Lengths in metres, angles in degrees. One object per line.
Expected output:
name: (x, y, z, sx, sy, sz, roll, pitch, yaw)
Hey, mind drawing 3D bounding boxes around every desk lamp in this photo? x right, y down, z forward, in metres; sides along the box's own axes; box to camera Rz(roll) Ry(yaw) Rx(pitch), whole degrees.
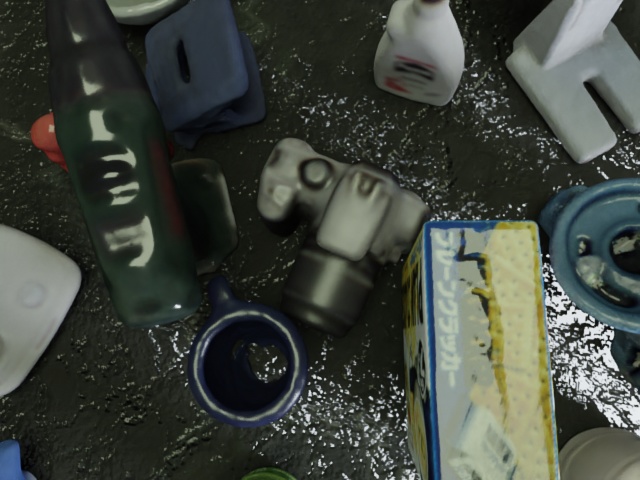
desk lamp: (0.218, -0.194, 0.434, 0.118, 0.213, 0.203, -31, 79, -1)

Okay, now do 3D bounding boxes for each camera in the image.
camera: (0.004, 0.002, 0.475, 0.143, 0.101, 0.137, 23, 83, 8)

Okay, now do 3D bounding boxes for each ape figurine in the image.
ape figurine: (-0.222, -0.087, 0.512, 0.076, 0.092, 0.078, -17, 79, 2)

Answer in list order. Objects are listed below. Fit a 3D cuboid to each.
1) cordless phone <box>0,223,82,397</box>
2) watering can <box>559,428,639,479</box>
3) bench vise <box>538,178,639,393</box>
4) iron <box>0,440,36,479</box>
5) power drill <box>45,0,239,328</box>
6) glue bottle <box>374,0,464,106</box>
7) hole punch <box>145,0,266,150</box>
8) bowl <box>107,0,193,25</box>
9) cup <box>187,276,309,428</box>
cordless phone: (-0.288, 0.052, 0.446, 0.094, 0.185, 0.148, 27, 84, 9)
watering can: (0.226, 0.195, 0.377, 0.173, 0.194, 0.101, -43, 80, -3)
bench vise: (0.255, 0.030, 0.390, 0.207, 0.220, 0.121, 42, 86, 10)
iron: (-0.298, 0.292, 0.429, 0.118, 0.141, 0.258, -4, 80, 4)
power drill: (-0.129, -0.047, 0.439, 0.075, 0.208, 0.229, -16, 79, 2)
glue bottle: (0.083, -0.163, 0.459, 0.078, 0.173, 0.037, 14, 82, 7)
hole punch: (-0.109, -0.152, 0.514, 0.101, 0.091, 0.108, -15, 80, 2)
bowl: (-0.166, -0.273, 0.548, 0.167, 0.075, 0.167, -1, 80, 4)
cup: (-0.056, 0.088, 0.468, 0.091, 0.095, 0.118, -25, 79, 0)
